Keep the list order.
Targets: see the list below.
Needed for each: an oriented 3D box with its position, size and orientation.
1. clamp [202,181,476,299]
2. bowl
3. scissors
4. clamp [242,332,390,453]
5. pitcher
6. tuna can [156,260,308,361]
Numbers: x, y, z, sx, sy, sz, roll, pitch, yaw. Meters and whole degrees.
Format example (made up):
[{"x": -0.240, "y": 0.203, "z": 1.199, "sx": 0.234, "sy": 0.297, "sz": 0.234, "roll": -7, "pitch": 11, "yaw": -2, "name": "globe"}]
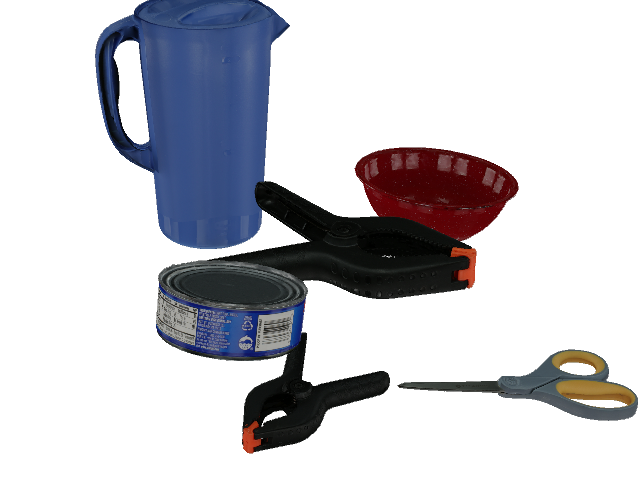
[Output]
[{"x": 0.015, "y": 0.002, "z": 0.821, "sx": 0.210, "sy": 0.036, "sz": 0.164, "roll": 4, "pitch": 30, "yaw": 10, "name": "clamp"}, {"x": 0.113, "y": -0.041, "z": 1.061, "sx": 0.162, "sy": 0.055, "sz": 0.162, "roll": 4, "pitch": 24, "yaw": -2, "name": "bowl"}, {"x": 0.170, "y": 0.116, "z": 0.918, "sx": 0.202, "sy": 0.016, "sz": 0.096, "roll": 9, "pitch": 28, "yaw": 4, "name": "scissors"}, {"x": -0.026, "y": 0.152, "z": 1.078, "sx": 0.171, "sy": 0.039, "sz": 0.120, "roll": -25, "pitch": 36, "yaw": -38, "name": "clamp"}, {"x": -0.123, "y": -0.117, "z": 1.064, "sx": 0.149, "sy": 0.243, "sz": 0.144, "roll": 14, "pitch": 30, "yaw": 23, "name": "pitcher"}, {"x": -0.051, "y": 0.039, "z": 0.614, "sx": 0.086, "sy": 0.034, "sz": 0.086, "roll": 6, "pitch": 14, "yaw": -2, "name": "tuna can"}]
